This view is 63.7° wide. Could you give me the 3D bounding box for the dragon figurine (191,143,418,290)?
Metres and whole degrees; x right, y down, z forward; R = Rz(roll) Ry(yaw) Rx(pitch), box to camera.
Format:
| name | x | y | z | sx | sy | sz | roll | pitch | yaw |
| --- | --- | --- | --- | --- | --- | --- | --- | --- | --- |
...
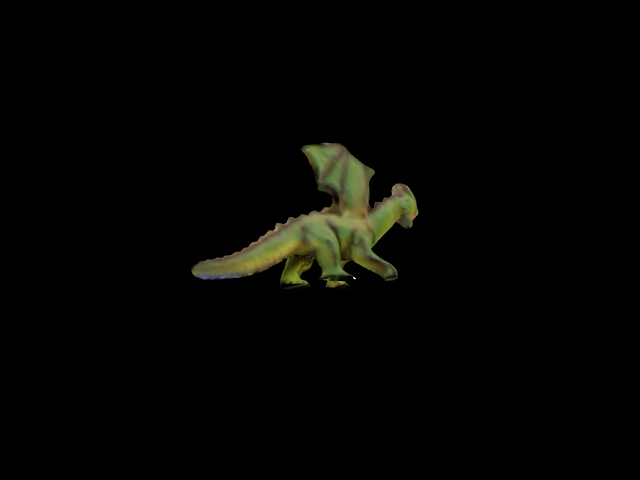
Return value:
| name | x | y | z | sx | sy | sz | roll | pitch | yaw |
| --- | --- | --- | --- | --- | --- | --- | --- | --- | --- |
| dragon figurine | 0.003 | -0.043 | 0.850 | 0.410 | 0.245 | 0.121 | 6 | -14 | -26 |
